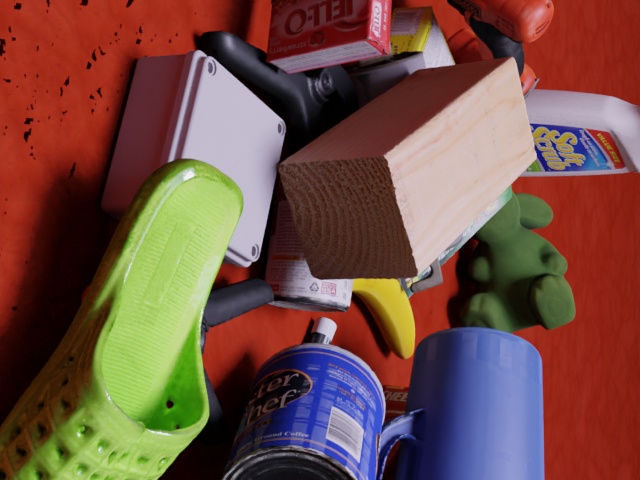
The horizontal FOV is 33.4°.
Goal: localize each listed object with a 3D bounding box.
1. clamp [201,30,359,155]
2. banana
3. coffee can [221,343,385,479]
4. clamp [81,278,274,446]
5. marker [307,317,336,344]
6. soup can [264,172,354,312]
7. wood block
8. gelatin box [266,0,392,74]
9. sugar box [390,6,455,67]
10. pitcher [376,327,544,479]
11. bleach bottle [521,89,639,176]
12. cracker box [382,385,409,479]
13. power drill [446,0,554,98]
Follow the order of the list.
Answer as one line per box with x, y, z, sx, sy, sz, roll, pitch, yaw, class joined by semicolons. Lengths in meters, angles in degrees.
-0.009;-0.132;0.835;0.210;0.036;0.164;57;45;-40;clamp
0.043;0.051;0.941;0.197;0.037;0.069;35;72;-57;banana
-0.010;0.148;0.735;0.140;0.103;0.103;-73;155;-67;coffee can
-0.087;0.054;0.700;0.171;0.039;0.120;51;49;-52;clamp
-0.014;0.117;0.856;0.020;0.020;0.121;59;43;-44;marker
-0.005;0.001;0.815;0.068;0.069;0.102;21;73;-59;soup can
0.071;-0.056;0.783;0.205;0.091;0.090;-39;119;-48;wood block
0.007;-0.161;0.746;0.030;0.089;0.073;24;67;-52;gelatin box
0.105;-0.132;1.033;0.176;0.048;0.093;60;42;-49;sugar box
0.109;0.193;0.844;0.149;0.145;0.242;65;29;-56;pitcher
0.265;-0.115;1.108;0.068;0.251;0.102;-59;139;-41;bleach bottle
0.055;0.249;0.934;0.213;0.072;0.164;-38;124;-55;cracker box
0.140;-0.212;1.011;0.057;0.185;0.187;-44;156;-6;power drill
